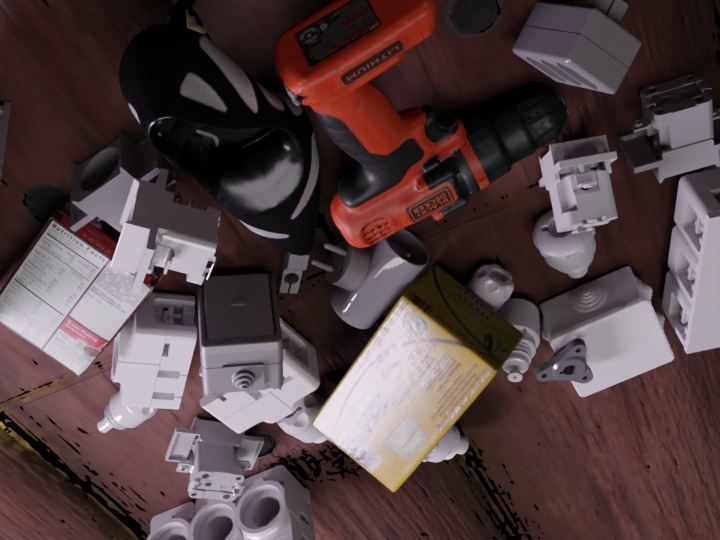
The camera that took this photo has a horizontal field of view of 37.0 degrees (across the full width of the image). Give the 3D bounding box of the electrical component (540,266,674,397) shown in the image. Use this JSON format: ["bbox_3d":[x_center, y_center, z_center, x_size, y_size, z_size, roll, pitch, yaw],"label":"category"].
[{"bbox_3d":[0.211,0.052,0.925,0.100,0.048,0.099,-25,132,12],"label":"electrical component"}]

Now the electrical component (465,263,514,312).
[{"bbox_3d":[0.099,0.025,0.888,0.035,0.035,0.061,15,130,-23],"label":"electrical component"}]

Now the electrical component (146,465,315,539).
[{"bbox_3d":[-0.124,0.257,1.022,0.150,0.089,0.061,-24,132,11],"label":"electrical component"}]

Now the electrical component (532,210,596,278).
[{"bbox_3d":[0.167,-0.017,0.856,0.048,0.048,0.062,-22,140,10],"label":"electrical component"}]

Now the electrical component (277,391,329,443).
[{"bbox_3d":[-0.040,0.134,0.956,0.043,0.043,0.062,-37,130,22],"label":"electrical component"}]

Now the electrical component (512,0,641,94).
[{"bbox_3d":[0.151,-0.164,0.708,0.047,0.066,0.076,26,94,-30],"label":"electrical component"}]

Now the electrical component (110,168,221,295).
[{"bbox_3d":[-0.126,-0.023,0.707,0.064,0.081,0.042,15,132,-15],"label":"electrical component"}]

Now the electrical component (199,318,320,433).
[{"bbox_3d":[-0.082,0.091,0.904,0.089,0.050,0.056,-31,129,18],"label":"electrical component"}]

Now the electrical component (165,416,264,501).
[{"bbox_3d":[-0.129,0.170,0.959,0.081,0.063,0.042,9,131,-19],"label":"electrical component"}]

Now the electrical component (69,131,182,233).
[{"bbox_3d":[-0.164,-0.055,0.758,0.081,0.042,0.064,-31,132,18],"label":"electrical component"}]

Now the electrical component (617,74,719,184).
[{"bbox_3d":[0.233,-0.105,0.788,0.081,0.042,0.063,-16,132,4],"label":"electrical component"}]

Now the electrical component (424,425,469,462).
[{"bbox_3d":[0.073,0.158,1.001,0.062,0.048,0.048,18,127,-34],"label":"electrical component"}]

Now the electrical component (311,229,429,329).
[{"bbox_3d":[0.000,0.000,0.840,0.079,0.043,0.077,22,125,-28],"label":"electrical component"}]

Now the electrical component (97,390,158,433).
[{"bbox_3d":[-0.201,0.120,0.919,0.061,0.035,0.035,-35,129,24],"label":"electrical component"}]

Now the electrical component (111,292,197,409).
[{"bbox_3d":[-0.167,0.065,0.863,0.056,0.050,0.089,6,131,-17],"label":"electrical component"}]

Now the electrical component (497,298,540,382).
[{"bbox_3d":[0.130,0.059,0.900,0.040,0.078,0.040,4,136,4],"label":"electrical component"}]

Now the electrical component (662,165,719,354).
[{"bbox_3d":[0.302,-0.013,0.871,0.089,0.061,0.150,-11,133,-4],"label":"electrical component"}]

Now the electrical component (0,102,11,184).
[{"bbox_3d":[-0.284,-0.014,0.730,0.060,0.105,0.186,9,130,-18],"label":"electrical component"}]

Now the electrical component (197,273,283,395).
[{"bbox_3d":[-0.093,0.051,0.832,0.062,0.096,0.061,-4,131,-8],"label":"electrical component"}]

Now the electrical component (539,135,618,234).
[{"bbox_3d":[0.162,-0.061,0.791,0.042,0.063,0.081,-11,175,-1],"label":"electrical component"}]
